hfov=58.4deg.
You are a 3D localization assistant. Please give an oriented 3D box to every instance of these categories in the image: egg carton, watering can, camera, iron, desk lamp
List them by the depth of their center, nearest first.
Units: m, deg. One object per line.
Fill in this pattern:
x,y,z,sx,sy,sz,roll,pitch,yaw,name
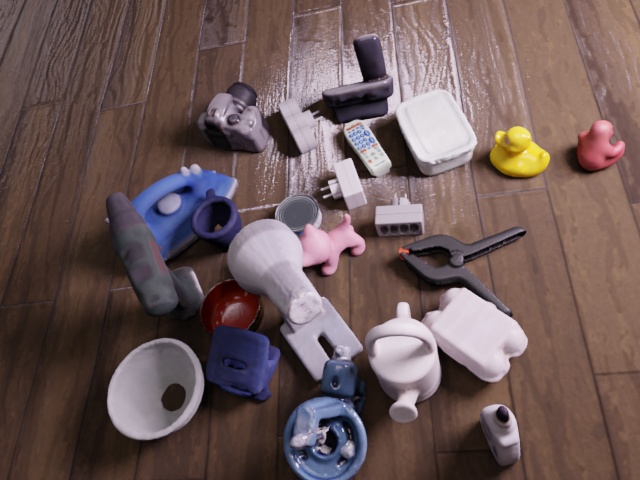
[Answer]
0.123,0.172,0.828,0.101,0.194,0.172,-23,58,2,watering can
0.237,0.144,0.886,0.150,0.069,0.107,34,74,29,egg carton
-0.039,0.091,0.906,0.118,0.214,0.202,-37,58,-7,desk lamp
-0.285,-0.074,1.111,0.258,0.142,0.118,-41,59,-9,iron
-0.175,-0.272,1.218,0.142,0.101,0.137,12,65,21,camera

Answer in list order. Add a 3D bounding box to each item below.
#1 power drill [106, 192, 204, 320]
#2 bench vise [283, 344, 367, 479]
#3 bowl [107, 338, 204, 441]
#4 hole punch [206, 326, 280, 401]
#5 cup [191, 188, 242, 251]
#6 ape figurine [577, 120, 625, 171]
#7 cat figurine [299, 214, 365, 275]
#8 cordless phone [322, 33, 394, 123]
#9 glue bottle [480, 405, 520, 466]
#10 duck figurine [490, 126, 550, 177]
-0.288,0.048,1.002,0.075,0.209,0.229,-30,58,-3,power drill
-0.002,0.243,0.806,0.121,0.220,0.207,-12,59,9,bench vise
-0.261,0.255,0.955,0.167,0.075,0.167,-7,60,12,bowl
-0.129,0.202,0.940,0.108,0.091,0.101,10,64,20,hole punch
-0.188,-0.032,1.088,0.091,0.095,0.117,-20,58,4,cup
0.480,-0.169,0.986,0.076,0.092,0.077,-40,59,-9,ape figurine
0.009,0.004,1.000,0.128,0.118,0.067,-38,58,-8,cat figurine
0.068,-0.330,1.135,0.147,0.185,0.094,-13,58,8,cordless phone
0.242,0.249,0.763,0.037,0.173,0.078,-19,58,4,glue bottle
0.356,-0.164,1.020,0.104,0.086,0.077,22,69,25,duck figurine
